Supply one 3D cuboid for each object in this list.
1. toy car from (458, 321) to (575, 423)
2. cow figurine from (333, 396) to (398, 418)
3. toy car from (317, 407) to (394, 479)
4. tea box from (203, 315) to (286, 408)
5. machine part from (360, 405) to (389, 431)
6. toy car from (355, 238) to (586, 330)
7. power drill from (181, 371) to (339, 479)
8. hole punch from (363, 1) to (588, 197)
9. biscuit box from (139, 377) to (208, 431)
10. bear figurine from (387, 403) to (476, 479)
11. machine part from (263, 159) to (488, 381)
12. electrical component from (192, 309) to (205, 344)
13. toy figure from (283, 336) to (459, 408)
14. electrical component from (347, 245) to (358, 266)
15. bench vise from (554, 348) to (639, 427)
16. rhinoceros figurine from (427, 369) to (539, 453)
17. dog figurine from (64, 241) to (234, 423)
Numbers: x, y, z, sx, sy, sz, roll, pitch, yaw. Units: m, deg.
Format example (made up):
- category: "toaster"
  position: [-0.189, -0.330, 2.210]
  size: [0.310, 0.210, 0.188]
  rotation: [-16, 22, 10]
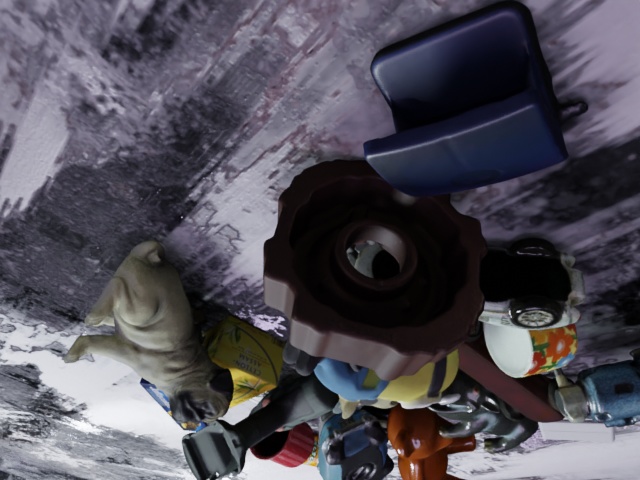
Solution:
- category: "toy car"
  position: [0.191, 0.135, 0.597]
  size: [0.202, 0.053, 0.089]
  rotation: [36, 149, -5]
- category: "cow figurine"
  position: [0.043, 0.153, 0.656]
  size: [0.127, 0.085, 0.194]
  rotation: [-19, 134, 28]
- category: "toy car"
  position: [0.038, 0.295, 0.782]
  size: [0.109, 0.103, 0.161]
  rotation: [-22, 128, -14]
- category: "tea box"
  position: [-0.132, 0.178, 0.754]
  size: [0.098, 0.068, 0.169]
  rotation: [29, 141, -19]
- category: "machine part"
  position: [0.095, 0.306, 0.874]
  size: [0.084, 0.039, 0.138]
  rotation: [1, 139, 3]
- category: "toy car"
  position: [0.130, 0.037, 0.486]
  size: [0.202, 0.073, 0.056]
  rotation: [3, 146, 13]
- category: "power drill"
  position: [-0.091, 0.269, 0.773]
  size: [0.232, 0.086, 0.207]
  rotation: [-36, 161, 36]
- category: "hole punch"
  position: [0.097, -0.070, 0.353]
  size: [0.142, 0.092, 0.115]
  rotation: [-16, 138, 28]
- category: "biscuit box"
  position: [-0.223, 0.254, 0.885]
  size: [0.063, 0.059, 0.202]
  rotation: [3, 141, 13]
- category: "bear figurine"
  position: [0.164, 0.287, 0.768]
  size: [0.132, 0.120, 0.195]
  rotation: [1, 136, 10]
- category: "machine part"
  position: [0.041, 0.017, 0.416]
  size: [0.179, 0.179, 0.056]
  rotation: [14, 146, 0]
- category: "electrical component"
  position: [-0.188, 0.130, 0.710]
  size: [0.045, 0.078, 0.102]
  rotation: [14, 142, -32]
- category: "toy figure"
  position: [0.057, 0.110, 0.510]
  size: [0.180, 0.082, 0.089]
  rotation: [23, 112, -31]
- category: "electrical component"
  position: [-0.001, -0.002, 0.521]
  size: [0.063, 0.021, 0.094]
  rotation: [-14, 136, 32]
- category: "bench vise"
  position: [0.328, 0.110, 0.465]
  size: [0.224, 0.129, 0.240]
  rotation: [-2, 158, 8]
- category: "rhinoceros figurine"
  position: [0.201, 0.210, 0.687]
  size: [0.190, 0.073, 0.112]
  rotation: [29, 141, -20]
- category: "dog figurine"
  position: [-0.160, 0.109, 0.613]
  size: [0.190, 0.121, 0.172]
  rotation: [30, 122, -11]
